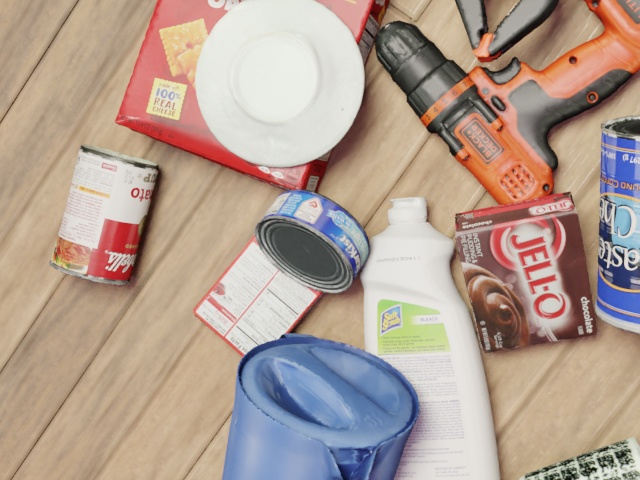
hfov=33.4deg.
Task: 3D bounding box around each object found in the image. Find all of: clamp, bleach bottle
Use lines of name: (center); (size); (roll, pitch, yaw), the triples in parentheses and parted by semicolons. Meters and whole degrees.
clamp: (0.152, -0.211, 0.763); (0.120, 0.039, 0.171); (10, 95, 24)
bleach bottle: (0.087, 0.091, 0.835); (0.103, 0.068, 0.251); (-5, 90, 13)

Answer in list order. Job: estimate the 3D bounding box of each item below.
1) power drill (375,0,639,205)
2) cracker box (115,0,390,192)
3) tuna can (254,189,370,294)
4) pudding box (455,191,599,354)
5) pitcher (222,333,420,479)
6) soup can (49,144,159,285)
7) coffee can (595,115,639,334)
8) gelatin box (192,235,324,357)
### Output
power drill: (0.158, -0.139, 0.812); (0.188, 0.057, 0.184); (-41, 88, 13)
cracker box: (-0.046, -0.161, 0.843); (0.164, 0.072, 0.214); (22, 96, 9)
tuna can: (-0.005, 0.001, 0.820); (0.086, 0.086, 0.033); (29, 61, 8)
pudding box: (0.156, 0.026, 0.808); (0.090, 0.039, 0.113); (-11, 119, 13)
pitcher: (-0.020, 0.200, 0.815); (0.145, 0.149, 0.243); (24, 117, 21)
soup can: (-0.177, -0.021, 0.879); (0.068, 0.068, 0.102); (16, 95, 10)
coffee can: (0.251, -0.013, 0.761); (0.103, 0.102, 0.140); (1, 105, 11)
gelatin box: (-0.049, 0.049, 0.876); (0.073, 0.030, 0.089); (40, 97, 5)
